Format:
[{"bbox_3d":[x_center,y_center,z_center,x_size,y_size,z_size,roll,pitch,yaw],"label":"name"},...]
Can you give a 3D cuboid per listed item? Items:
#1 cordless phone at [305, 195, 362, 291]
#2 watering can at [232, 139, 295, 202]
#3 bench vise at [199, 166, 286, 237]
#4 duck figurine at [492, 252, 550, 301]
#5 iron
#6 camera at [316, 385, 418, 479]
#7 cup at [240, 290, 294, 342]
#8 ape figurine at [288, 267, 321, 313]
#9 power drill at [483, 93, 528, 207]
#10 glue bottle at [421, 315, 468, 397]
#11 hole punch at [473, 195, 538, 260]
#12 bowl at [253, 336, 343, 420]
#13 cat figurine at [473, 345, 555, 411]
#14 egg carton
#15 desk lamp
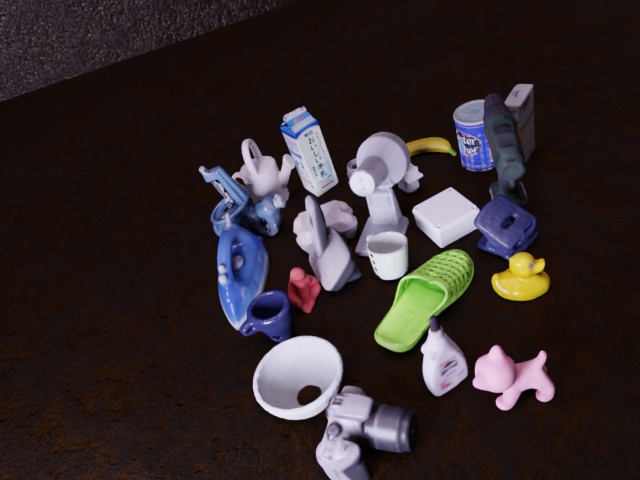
[{"bbox_3d":[0.011,0.004,1.222,0.094,0.185,0.147,-28,39,-8],"label":"cordless phone"},{"bbox_3d":[-0.151,-0.182,1.506,0.173,0.194,0.100,-23,39,-2],"label":"watering can"},{"bbox_3d":[-0.195,-0.108,1.420,0.207,0.220,0.121,-18,39,4],"label":"bench vise"},{"bbox_3d":[0.373,0.061,1.070,0.104,0.086,0.077,-8,41,16],"label":"duck figurine"},{"bbox_3d":[-0.194,0.061,1.286,0.118,0.142,0.258,-14,39,10],"label":"iron"},{"bbox_3d":[0.078,0.305,0.910,0.136,0.101,0.143,0,44,25],"label":"camera"},{"bbox_3d":[-0.100,0.170,1.153,0.118,0.095,0.091,-38,42,-20],"label":"cup"},{"bbox_3d":[-0.039,0.097,1.212,0.078,0.092,0.076,-30,39,-10],"label":"ape figurine"},{"bbox_3d":[0.397,-0.178,1.239,0.075,0.209,0.229,-12,40,12],"label":"power drill"},{"bbox_3d":[0.197,0.183,0.939,0.078,0.173,0.037,-34,40,-15],"label":"glue bottle"},{"bbox_3d":[0.380,-0.028,1.166,0.109,0.091,0.100,-42,43,-23],"label":"hole punch"},{"bbox_3d":[-0.031,0.260,1.033,0.167,0.075,0.167,-13,39,11],"label":"bowl"},{"bbox_3d":[0.301,0.209,0.905,0.127,0.118,0.067,-18,39,5],"label":"cat figurine"},{"bbox_3d":[0.012,-0.033,1.358,0.150,0.069,0.107,-21,39,0],"label":"egg carton"},{"bbox_3d":[0.132,-0.104,1.270,0.117,0.214,0.203,1,44,26],"label":"desk lamp"}]
